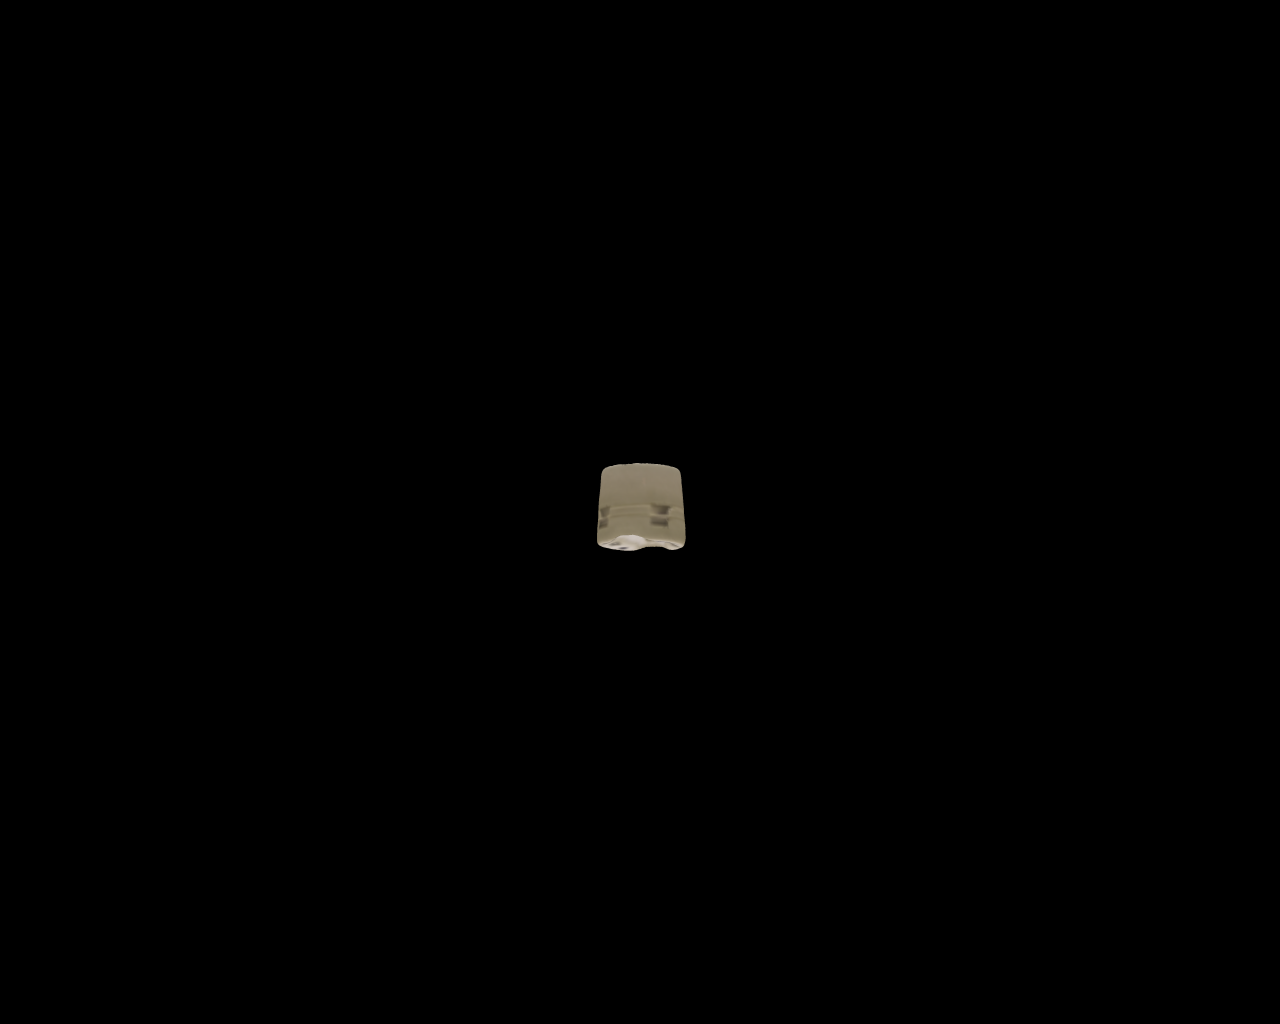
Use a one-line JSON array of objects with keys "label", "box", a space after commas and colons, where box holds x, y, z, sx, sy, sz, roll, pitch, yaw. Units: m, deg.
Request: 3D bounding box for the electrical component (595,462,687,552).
[{"label": "electrical component", "box": [0.001, -0.003, 0.650, 0.055, 0.047, 0.055, 0, -9, 0]}]
